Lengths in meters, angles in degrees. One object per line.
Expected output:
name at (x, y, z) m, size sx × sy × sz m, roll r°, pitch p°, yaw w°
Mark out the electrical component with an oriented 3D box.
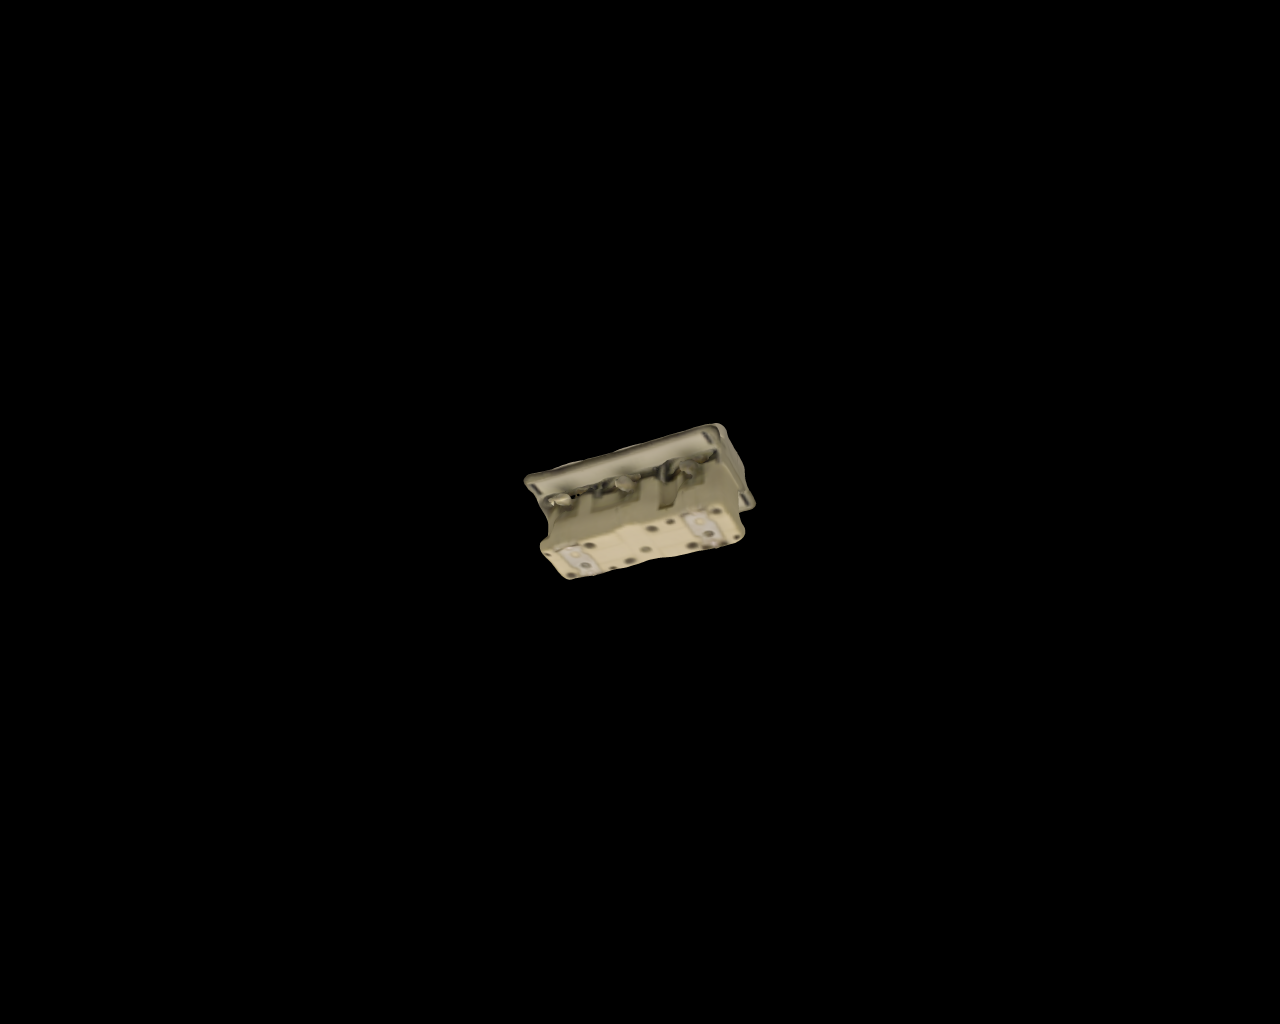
electrical component at (0.001, -0.003, 0.650) m, size 0.121 × 0.063 × 0.078 m, roll -14°, pitch -40°, yaw 17°
